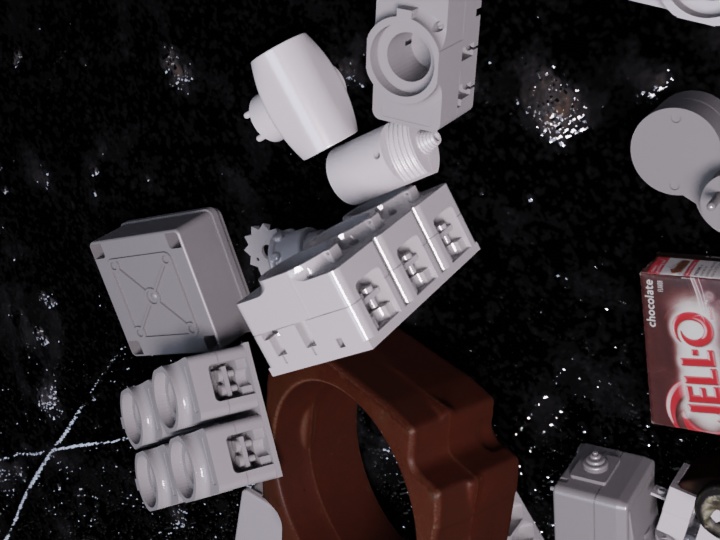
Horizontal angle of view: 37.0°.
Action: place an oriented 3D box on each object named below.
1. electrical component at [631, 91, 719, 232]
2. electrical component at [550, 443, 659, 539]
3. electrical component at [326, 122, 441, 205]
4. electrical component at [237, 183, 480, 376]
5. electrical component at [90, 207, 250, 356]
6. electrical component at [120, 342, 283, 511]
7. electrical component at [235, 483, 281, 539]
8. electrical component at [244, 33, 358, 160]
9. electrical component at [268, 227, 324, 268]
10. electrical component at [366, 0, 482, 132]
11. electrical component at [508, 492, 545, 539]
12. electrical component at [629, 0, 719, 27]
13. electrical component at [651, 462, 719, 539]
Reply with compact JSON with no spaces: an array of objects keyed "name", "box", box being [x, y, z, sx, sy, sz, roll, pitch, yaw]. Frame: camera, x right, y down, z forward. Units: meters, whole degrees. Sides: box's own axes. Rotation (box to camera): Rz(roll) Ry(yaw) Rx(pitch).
[{"name":"electrical component","box":[0.212,-0.042,0.597,0.138,0.074,0.052,36,129,14]},{"name":"electrical component","box":[0.172,0.167,0.741,0.061,0.062,0.096,9,118,31]},{"name":"electrical component","box":[0.021,-0.077,0.730,0.081,0.043,0.043,-19,101,39]},{"name":"electrical component","box":[0.000,0.000,0.714,0.089,0.150,0.061,-19,103,39]},{"name":"electrical component","box":[-0.153,0.011,0.887,0.109,0.056,0.108,-6,110,36]},{"name":"electrical component","box":[-0.139,0.134,0.881,0.186,0.060,0.105,-31,73,59]},{"name":"electrical component","box":[-0.058,0.230,0.941,0.100,0.048,0.099,26,126,21]},{"name":"electrical component","box":[-0.051,-0.115,0.758,0.079,0.044,0.077,-22,100,40]},{"name":"electrical component","box":[-0.034,-0.011,0.803,0.062,0.048,0.048,-13,106,31]},{"name":"electrical component","box":[0.040,-0.138,0.676,0.050,0.056,0.089,18,122,26]},{"name":"electrical component","box":[0.100,0.220,0.828,0.076,0.047,0.083,-25,98,40]},{"name":"electrical component","box":[0.233,-0.167,0.526,0.186,0.060,0.105,21,124,24]},{"name":"electrical component","box":[0.225,0.168,0.717,0.066,0.048,0.055,21,116,24]}]
